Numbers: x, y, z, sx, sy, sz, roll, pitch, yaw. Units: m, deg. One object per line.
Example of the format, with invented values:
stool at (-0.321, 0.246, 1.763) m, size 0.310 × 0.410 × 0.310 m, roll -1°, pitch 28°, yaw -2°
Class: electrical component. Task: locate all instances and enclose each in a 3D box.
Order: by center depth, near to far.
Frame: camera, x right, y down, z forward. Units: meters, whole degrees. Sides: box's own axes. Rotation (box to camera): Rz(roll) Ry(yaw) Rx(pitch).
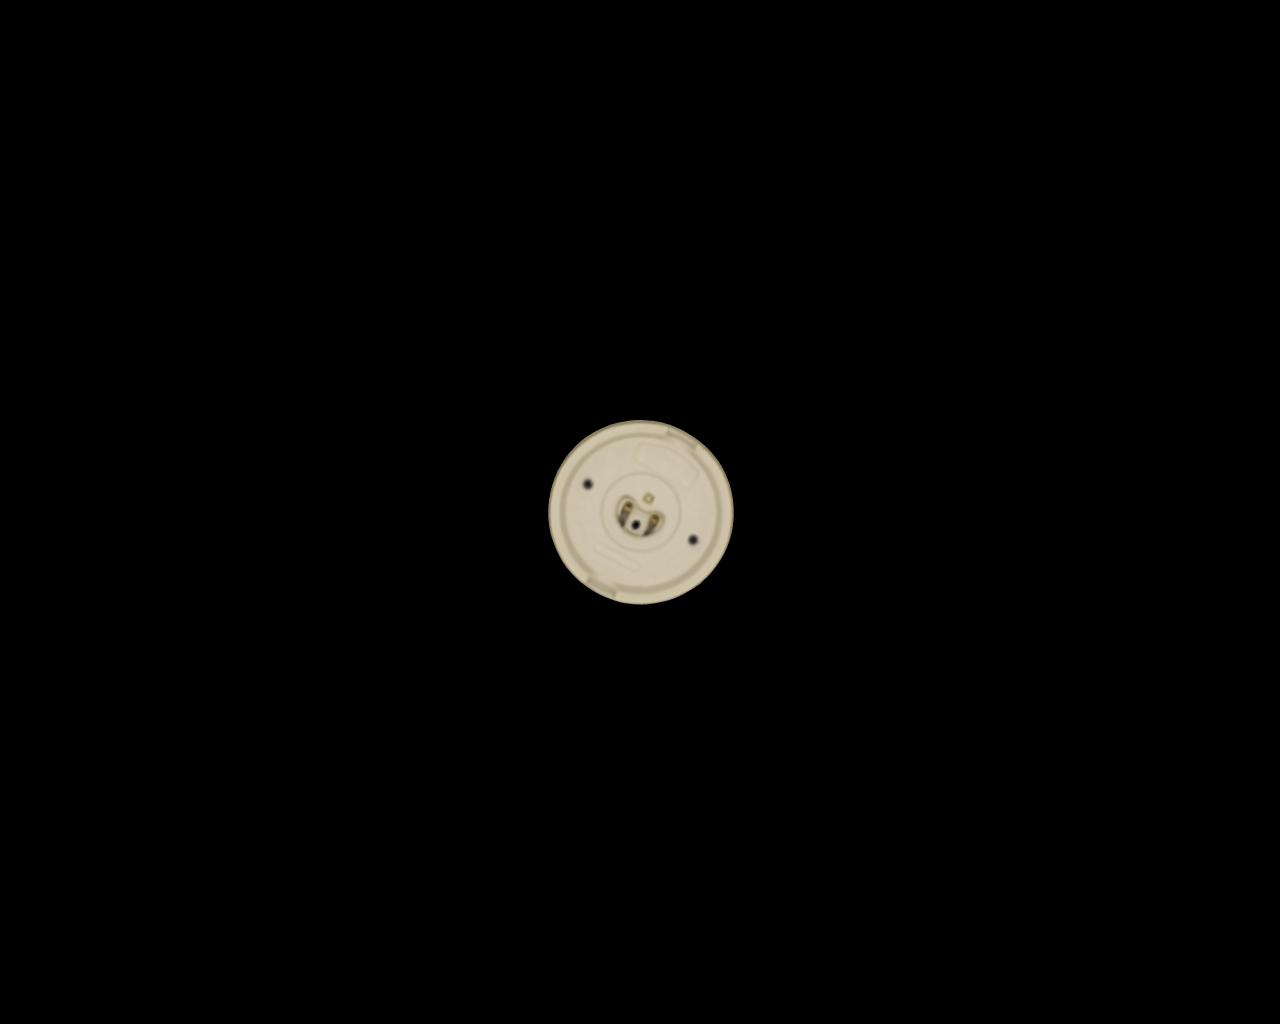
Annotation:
electrical component at (0.001, -0.003, 0.650) m, size 0.108 × 0.108 × 0.060 m, roll 0°, pitch 8°, yaw 0°
